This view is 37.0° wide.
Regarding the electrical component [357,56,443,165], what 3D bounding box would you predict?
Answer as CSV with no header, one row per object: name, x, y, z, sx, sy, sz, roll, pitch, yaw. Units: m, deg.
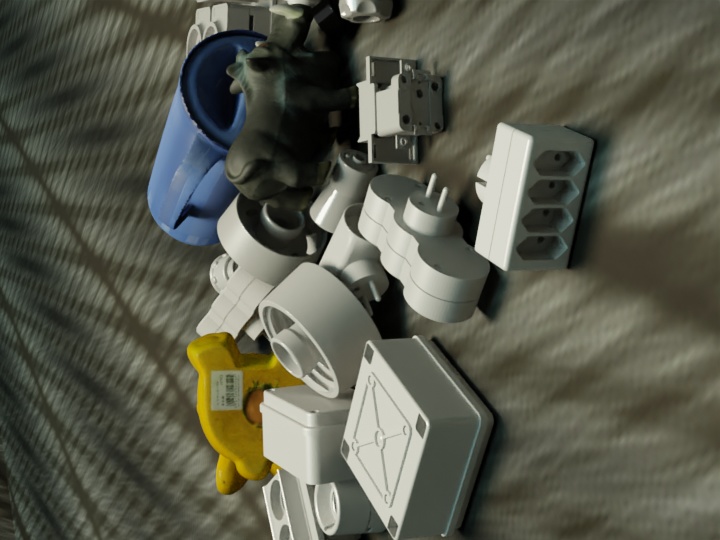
electrical component,0.031,-0.121,0.810,0.064,0.042,0.081,-1,91,62

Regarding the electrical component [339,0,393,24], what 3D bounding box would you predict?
electrical component,0.005,-0.230,0.857,0.043,0.043,0.062,-1,88,64

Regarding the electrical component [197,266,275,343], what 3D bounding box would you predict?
electrical component,-0.107,0.046,1.085,0.074,0.052,0.138,43,135,3

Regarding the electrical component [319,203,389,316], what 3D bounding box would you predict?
electrical component,0.000,0.000,0.875,0.077,0.043,0.079,-63,38,44

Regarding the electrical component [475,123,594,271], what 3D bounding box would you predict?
electrical component,0.097,-0.051,0.670,0.076,0.047,0.083,41,127,57

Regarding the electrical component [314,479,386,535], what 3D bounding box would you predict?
electrical component,-0.007,0.192,0.891,0.055,0.047,0.055,4,95,64

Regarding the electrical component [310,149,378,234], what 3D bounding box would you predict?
electrical component,-0.011,-0.067,0.899,0.065,0.044,0.044,-65,36,33

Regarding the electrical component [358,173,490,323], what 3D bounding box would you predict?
electrical component,0.048,-0.032,0.765,0.138,0.052,0.073,57,140,47

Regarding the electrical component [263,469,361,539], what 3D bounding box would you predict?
electrical component,-0.037,0.236,0.936,0.078,0.063,0.121,-54,44,51

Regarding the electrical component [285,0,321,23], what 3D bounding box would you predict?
electrical component,-0.051,-0.253,0.972,0.040,0.040,0.078,38,124,58

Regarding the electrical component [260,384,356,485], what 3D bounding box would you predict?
electrical component,-0.030,0.134,0.902,0.113,0.078,0.057,10,103,63

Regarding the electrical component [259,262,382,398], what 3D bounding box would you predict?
electrical component,-0.038,0.055,0.878,0.108,0.060,0.108,41,155,24

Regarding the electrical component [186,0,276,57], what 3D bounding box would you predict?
electrical component,-0.135,-0.276,1.119,0.105,0.060,0.186,19,108,62

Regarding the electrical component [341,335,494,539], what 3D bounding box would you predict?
electrical component,0.038,0.121,0.786,0.108,0.056,0.108,51,136,51

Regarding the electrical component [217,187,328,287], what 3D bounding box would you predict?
electrical component,-0.080,-0.031,0.980,0.064,0.099,0.099,-54,44,41

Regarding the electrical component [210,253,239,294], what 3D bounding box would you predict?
electrical component,-0.125,0.002,1.131,0.062,0.048,0.048,-18,75,54
